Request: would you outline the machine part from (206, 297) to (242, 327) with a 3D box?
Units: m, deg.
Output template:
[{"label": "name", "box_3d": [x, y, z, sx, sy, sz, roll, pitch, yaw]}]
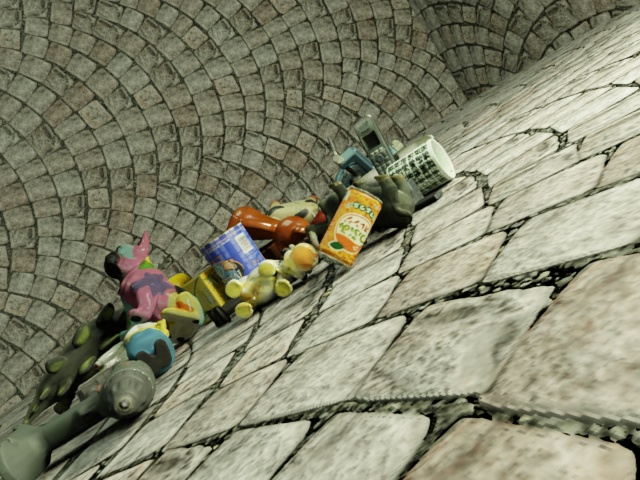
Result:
[{"label": "machine part", "box_3d": [-0.147, 0.110, 1.010, 0.084, 0.039, 0.139, -18, 14, 49]}]

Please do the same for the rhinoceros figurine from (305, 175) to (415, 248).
[{"label": "rhinoceros figurine", "box_3d": [0.060, -0.040, 0.841, 0.190, 0.112, 0.073, -14, -1, 34]}]

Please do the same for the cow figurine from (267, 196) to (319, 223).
[{"label": "cow figurine", "box_3d": [-0.034, -0.057, 1.292, 0.195, 0.085, 0.127, -7, 21, 11]}]

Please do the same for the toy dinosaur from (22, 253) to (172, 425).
[{"label": "toy dinosaur", "box_3d": [-0.472, 0.220, 1.137, 0.471, 0.105, 0.198, -59, 10, -30]}]

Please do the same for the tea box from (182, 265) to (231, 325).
[{"label": "tea box", "box_3d": [-0.228, 0.104, 1.192, 0.068, 0.098, 0.169, -32, 7, 18]}]

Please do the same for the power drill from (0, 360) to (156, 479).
[{"label": "power drill", "box_3d": [-0.313, 0.232, 0.705, 0.207, 0.086, 0.232, -38, 5, -8]}]

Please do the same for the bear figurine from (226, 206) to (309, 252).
[{"label": "bear figurine", "box_3d": [-0.110, -0.004, 1.218, 0.120, 0.196, 0.131, -9, -64, -74]}]

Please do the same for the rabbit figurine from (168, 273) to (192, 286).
[{"label": "rabbit figurine", "box_3d": [-0.298, 0.153, 1.249, 0.173, 0.122, 0.162, -19, -17, -50]}]

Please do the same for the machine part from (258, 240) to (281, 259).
[{"label": "machine part", "box_3d": [-0.156, 0.062, 1.357, 0.179, 0.056, 0.179, -34, 7, 4]}]

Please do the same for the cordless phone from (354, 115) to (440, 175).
[{"label": "cordless phone", "box_3d": [0.159, -0.186, 1.085, 0.147, 0.184, 0.089, -29, 3, 40]}]

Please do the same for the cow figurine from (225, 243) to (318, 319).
[{"label": "cow figurine", "box_3d": [-0.070, 0.060, 0.894, 0.167, 0.068, 0.098, -31, 0, 12]}]

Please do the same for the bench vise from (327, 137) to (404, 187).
[{"label": "bench vise", "box_3d": [0.112, -0.174, 1.326, 0.223, 0.129, 0.240, -39, -31, 16]}]

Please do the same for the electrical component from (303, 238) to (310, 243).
[{"label": "electrical component", "box_3d": [-0.002, -0.003, 1.150, 0.063, 0.021, 0.094, -31, -11, 15]}]

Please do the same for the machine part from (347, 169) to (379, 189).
[{"label": "machine part", "box_3d": [0.110, -0.104, 1.195, 0.079, 0.079, 0.243, -27, 8, 44]}]

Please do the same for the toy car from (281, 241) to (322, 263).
[{"label": "toy car", "box_3d": [-0.053, 0.039, 1.034, 0.089, 0.053, 0.202, -37, 7, -4]}]

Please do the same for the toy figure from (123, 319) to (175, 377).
[{"label": "toy figure", "box_3d": [-0.293, 0.192, 0.919, 0.082, 0.089, 0.180, -4, 4, -25]}]

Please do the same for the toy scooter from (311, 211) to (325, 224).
[{"label": "toy scooter", "box_3d": [0.056, -0.038, 0.982, 0.184, 0.075, 0.135, -26, 9, 16]}]

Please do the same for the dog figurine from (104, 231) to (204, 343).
[{"label": "dog figurine", "box_3d": [-0.334, 0.089, 1.082, 0.191, 0.219, 0.108, 5, -42, -25]}]

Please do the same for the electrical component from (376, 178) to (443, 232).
[{"label": "electrical component", "box_3d": [0.137, -0.064, 0.876, 0.119, 0.047, 0.075, -30, 8, 44]}]

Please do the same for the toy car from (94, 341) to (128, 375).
[{"label": "toy car", "box_3d": [-0.367, 0.223, 1.072, 0.056, 0.073, 0.202, -32, 6, 25]}]
